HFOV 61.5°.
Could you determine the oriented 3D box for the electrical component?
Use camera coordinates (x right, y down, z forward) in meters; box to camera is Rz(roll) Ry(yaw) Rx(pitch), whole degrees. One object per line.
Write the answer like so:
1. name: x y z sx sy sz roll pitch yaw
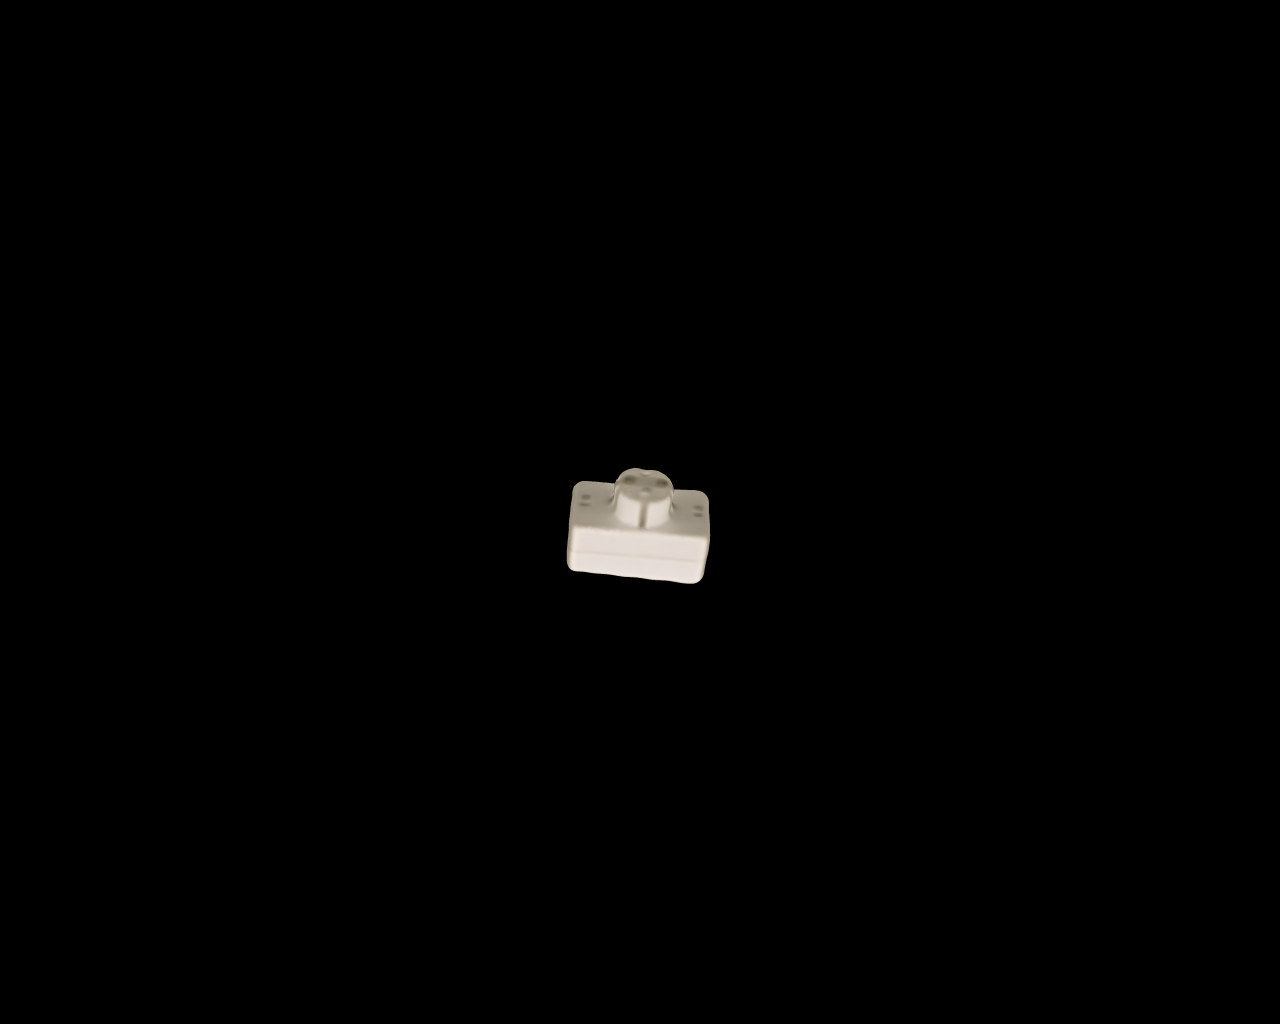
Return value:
1. electrical component: 0.001 -0.003 0.650 0.083 0.075 0.047 5 37 -4
